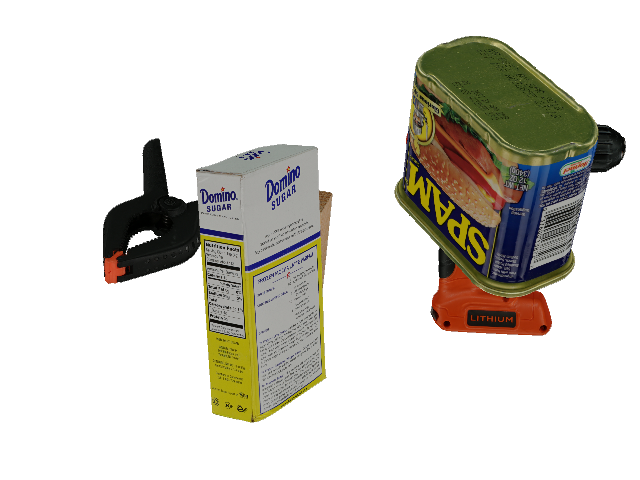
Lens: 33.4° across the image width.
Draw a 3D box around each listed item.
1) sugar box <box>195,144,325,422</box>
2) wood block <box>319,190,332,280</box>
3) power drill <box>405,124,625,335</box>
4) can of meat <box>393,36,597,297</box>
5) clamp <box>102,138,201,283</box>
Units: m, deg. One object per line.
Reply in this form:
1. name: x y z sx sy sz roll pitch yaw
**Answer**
1. sugar box: -0.039 0.027 0.739 0.048 0.176 0.093 6 18 32
2. wood block: -0.043 0.036 1.489 0.090 0.206 0.090 9 22 7
3. power drill: 0.166 -0.014 0.927 0.184 0.188 0.057 2 13 10
4. can of meat: 0.083 -0.038 0.515 0.057 0.084 0.102 -19 47 -22
5. clamp: -0.153 -0.029 1.037 0.165 0.036 0.209 25 41 22
